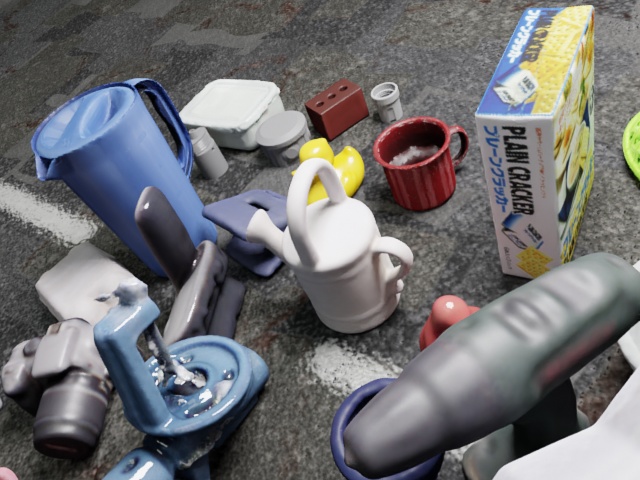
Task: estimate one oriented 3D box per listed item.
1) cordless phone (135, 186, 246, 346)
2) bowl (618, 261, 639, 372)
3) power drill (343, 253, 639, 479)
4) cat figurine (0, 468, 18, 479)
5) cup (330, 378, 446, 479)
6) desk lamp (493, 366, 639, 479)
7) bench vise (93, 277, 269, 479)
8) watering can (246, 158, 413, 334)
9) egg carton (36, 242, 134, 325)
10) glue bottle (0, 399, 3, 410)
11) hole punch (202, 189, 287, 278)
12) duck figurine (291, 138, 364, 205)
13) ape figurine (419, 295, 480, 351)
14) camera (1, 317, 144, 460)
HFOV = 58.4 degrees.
[{"bbox_3d":[-0.166,0.044,0.634,0.094,0.185,0.147,-12,46,16],"label":"cordless phone"},{"bbox_3d":[0.320,0.081,0.451,0.167,0.075,0.167,-13,45,14],"label":"bowl"},{"bbox_3d":[0.135,0.119,0.405,0.230,0.209,0.075,-37,45,-11],"label":"power drill"},{"bbox_3d":[-0.298,0.276,0.527,0.067,0.118,0.127,-13,45,14],"label":"cat figurine"},{"bbox_3d":[0.063,0.184,0.460,0.091,0.095,0.118,-7,47,19],"label":"cup"},{"bbox_3d":[0.197,0.151,0.342,0.203,0.214,0.117,-44,46,-17],"label":"desk lamp"},{"bbox_3d":[-0.134,0.149,0.496,0.121,0.220,0.207,-5,48,21],"label":"bench vise"},{"bbox_3d":[0.005,0.004,0.585,0.172,0.195,0.101,-12,45,15],"label":"watering can"},{"bbox_3d":[-0.306,0.067,0.762,0.149,0.070,0.107,25,64,40],"label":"egg carton"},{"bbox_3d":[-0.458,0.155,0.676,0.077,0.174,0.037,24,63,39],"label":"glue bottle"},{"bbox_3d":[-0.080,-0.025,0.728,0.108,0.091,0.101,27,64,40],"label":"hole punch"},{"bbox_3d":[0.006,-0.097,0.758,0.105,0.086,0.077,-41,45,-14],"label":"duck figurine"},{"bbox_3d":[0.124,0.087,0.525,0.078,0.092,0.075,-43,46,-16],"label":"ape figurine"},{"bbox_3d":[-0.289,0.167,0.638,0.143,0.101,0.136,-16,45,11],"label":"camera"}]
